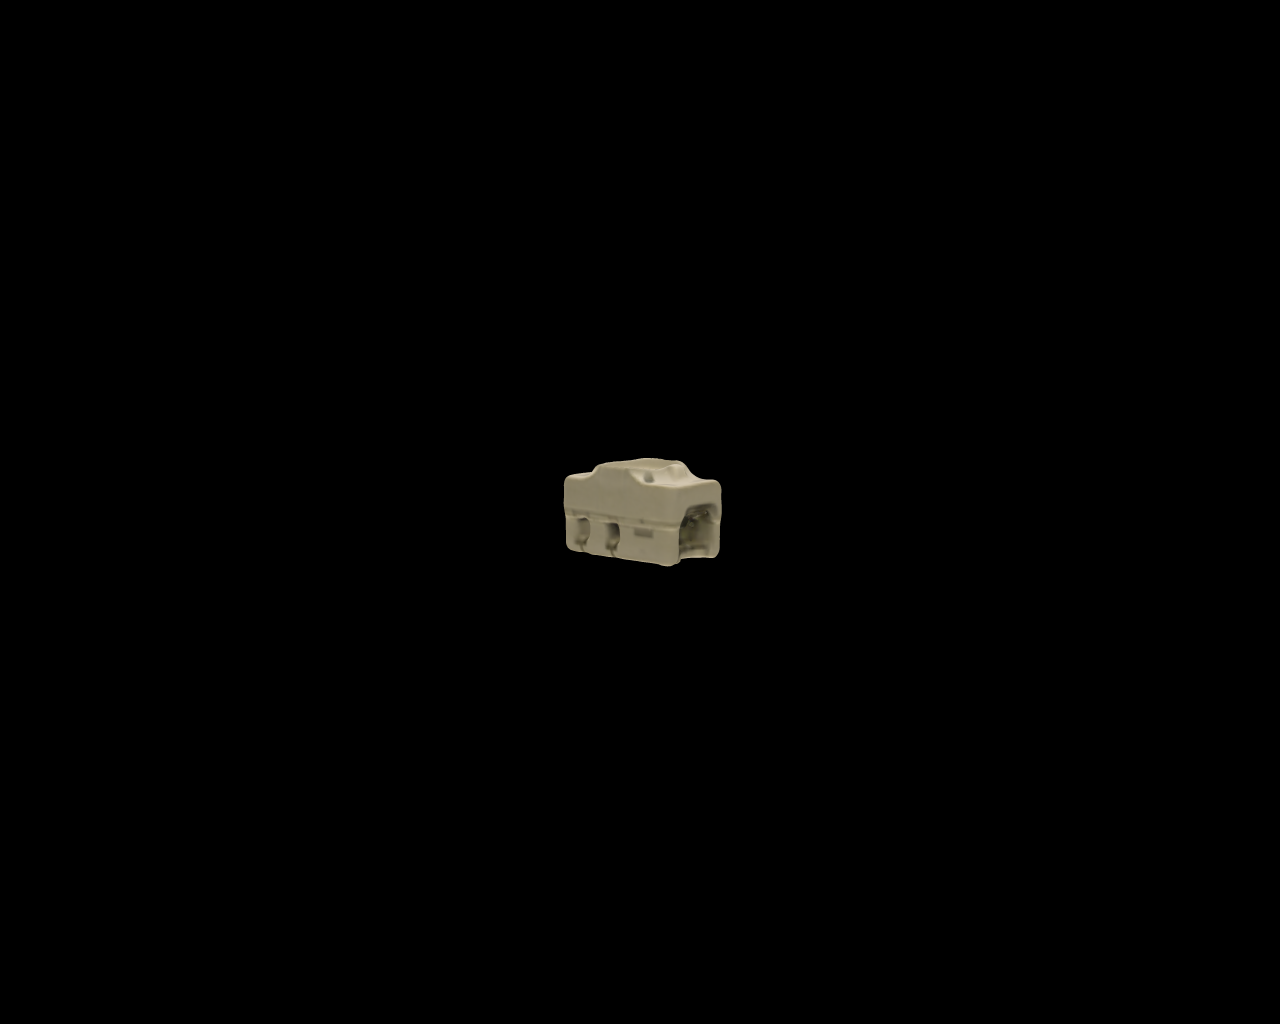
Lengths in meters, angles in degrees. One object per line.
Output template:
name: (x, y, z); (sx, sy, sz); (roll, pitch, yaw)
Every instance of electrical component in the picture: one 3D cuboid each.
electrical component: (0.001, -0.003, 0.650); (0.089, 0.055, 0.050); (8, 12, 43)
